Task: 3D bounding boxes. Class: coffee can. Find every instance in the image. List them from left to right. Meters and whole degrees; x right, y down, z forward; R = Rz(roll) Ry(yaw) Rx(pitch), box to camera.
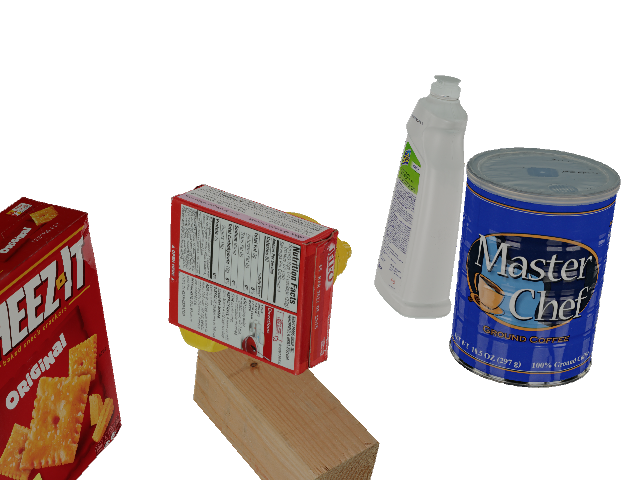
[{"bbox_3d":[0.147,0.017,0.747,0.103,0.140,0.103,2,22,-1],"label":"coffee can"}]

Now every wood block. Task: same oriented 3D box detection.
[{"bbox_3d":[-0.041,0.195,1.154,0.090,0.090,0.206,-22,49,-32],"label":"wood block"}]

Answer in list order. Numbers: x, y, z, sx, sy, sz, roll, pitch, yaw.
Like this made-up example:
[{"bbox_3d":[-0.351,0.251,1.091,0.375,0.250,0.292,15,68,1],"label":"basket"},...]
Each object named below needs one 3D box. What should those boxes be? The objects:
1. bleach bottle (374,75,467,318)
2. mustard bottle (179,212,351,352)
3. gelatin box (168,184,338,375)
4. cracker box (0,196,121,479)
[{"bbox_3d":[0.117,-0.049,1.146,0.068,0.251,0.103,0,23,-22],"label":"bleach bottle"},{"bbox_3d":[-0.039,0.026,0.913,0.058,0.096,0.191,11,18,38],"label":"mustard bottle"},{"bbox_3d":[-0.035,0.019,0.543,0.089,0.073,0.030,18,27,30],"label":"gelatin box"},{"bbox_3d":[-0.227,0.101,0.796,0.072,0.214,0.164,11,33,21],"label":"cracker box"}]
